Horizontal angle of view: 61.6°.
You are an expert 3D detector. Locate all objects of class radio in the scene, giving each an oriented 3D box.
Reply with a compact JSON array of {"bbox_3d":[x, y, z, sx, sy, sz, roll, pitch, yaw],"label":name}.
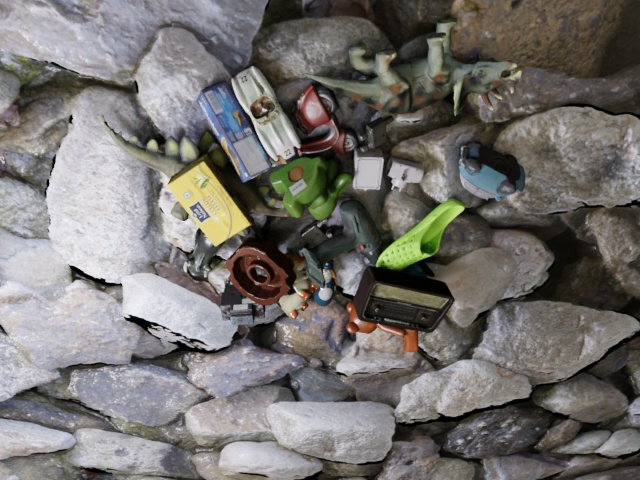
[{"bbox_3d":[0.205,0.152,1.347,0.229,0.073,0.131,14,120,-16],"label":"radio"}]

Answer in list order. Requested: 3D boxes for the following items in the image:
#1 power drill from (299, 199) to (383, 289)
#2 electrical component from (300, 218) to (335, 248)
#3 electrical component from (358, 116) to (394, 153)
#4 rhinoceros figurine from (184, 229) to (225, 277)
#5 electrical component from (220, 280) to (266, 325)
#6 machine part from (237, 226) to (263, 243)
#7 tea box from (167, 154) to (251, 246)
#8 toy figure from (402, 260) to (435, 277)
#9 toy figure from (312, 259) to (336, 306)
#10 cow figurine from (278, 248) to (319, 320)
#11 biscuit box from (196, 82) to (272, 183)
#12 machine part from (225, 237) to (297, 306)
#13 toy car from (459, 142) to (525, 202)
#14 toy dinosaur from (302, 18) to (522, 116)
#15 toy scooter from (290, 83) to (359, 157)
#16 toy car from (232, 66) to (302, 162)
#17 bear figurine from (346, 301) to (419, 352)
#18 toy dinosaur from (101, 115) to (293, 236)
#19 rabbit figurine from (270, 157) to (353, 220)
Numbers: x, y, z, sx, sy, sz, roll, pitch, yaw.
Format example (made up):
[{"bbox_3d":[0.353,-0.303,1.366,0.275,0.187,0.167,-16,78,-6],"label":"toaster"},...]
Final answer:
[{"bbox_3d":[0.062,0.029,1.309,0.207,0.086,0.231,-31,130,-14],"label":"power drill"},{"bbox_3d":[-0.004,-0.004,1.348,0.102,0.045,0.078,-30,123,18],"label":"electrical component"},{"bbox_3d":[0.125,-0.233,1.182,0.094,0.021,0.063,-36,145,-15],"label":"electrical component"},{"bbox_3d":[-0.276,0.024,1.315,0.073,0.112,0.190,18,143,-20],"label":"rhinoceros figurine"},{"bbox_3d":[-0.201,0.162,1.407,0.115,0.134,0.058,-3,128,1],"label":"electrical component"},{"bbox_3d":[-0.169,0.008,1.356,0.084,0.039,0.138,-16,127,16],"label":"machine part"},{"bbox_3d":[-0.233,-0.084,1.146,0.098,0.068,0.169,-33,114,8],"label":"tea box"},{"bbox_3d":[0.210,0.116,1.423,0.180,0.089,0.082,-36,116,12],"label":"toy figure"},{"bbox_3d":[0.014,0.104,1.423,0.064,0.058,0.154,-23,133,-34],"label":"toy figure"},{"bbox_3d":[-0.069,0.106,1.395,0.127,0.085,0.194,37,137,11],"label":"cow figurine"},{"bbox_3d":[-0.179,-0.223,1.116,0.059,0.063,0.202,-31,97,-22],"label":"biscuit box"},{"bbox_3d":[-0.144,0.078,1.322,0.180,0.056,0.179,13,127,18],"label":"machine part"},{"bbox_3d":[0.379,-0.145,1.227,0.162,0.109,0.103,22,141,-7],"label":"toy car"},{"bbox_3d":[0.184,-0.318,1.090,0.405,0.131,0.191,-11,126,13],"label":"toy dinosaur"},{"bbox_3d":[-0.008,-0.243,1.158,0.135,0.075,0.183,-23,129,15],"label":"toy scooter"},{"bbox_3d":[-0.110,-0.259,1.110,0.073,0.056,0.201,-29,92,6],"label":"toy car"},{"bbox_3d":[0.172,0.235,1.485,0.196,0.120,0.131,-6,130,4],"label":"bear figurine"},{"bbox_3d":[-0.263,-0.141,1.209,0.471,0.105,0.198,16,115,-18],"label":"toy dinosaur"},{"bbox_3d":[-0.011,-0.117,1.218,0.159,0.121,0.170,-43,146,1],"label":"rabbit figurine"}]
